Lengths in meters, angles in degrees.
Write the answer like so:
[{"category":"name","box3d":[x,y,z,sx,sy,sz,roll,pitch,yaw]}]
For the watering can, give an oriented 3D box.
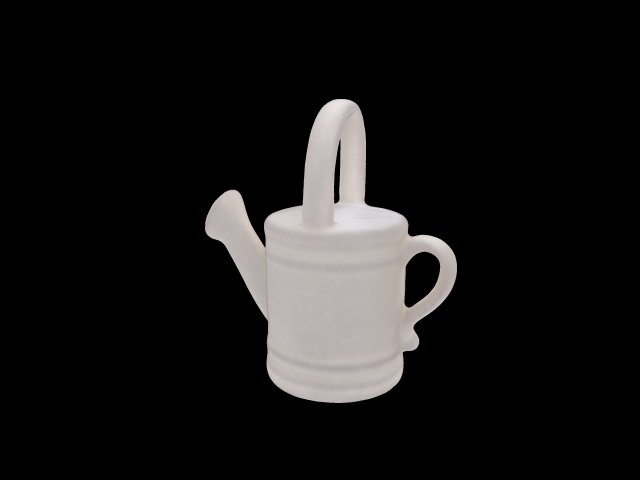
[{"category":"watering can","box3d":[0.003,0.002,0.398,0.173,0.194,0.101,0,14,-1]}]
